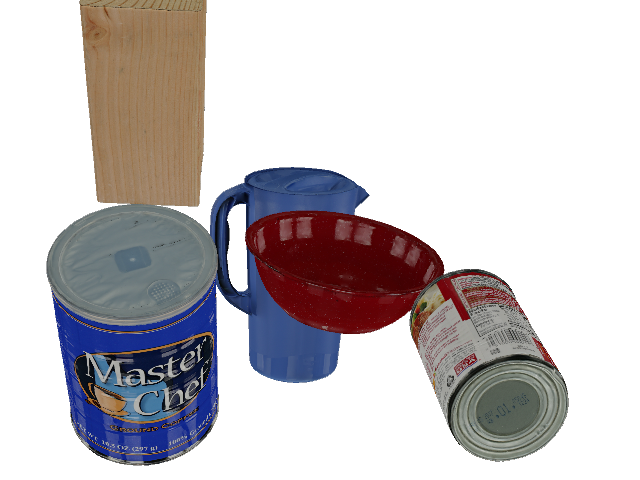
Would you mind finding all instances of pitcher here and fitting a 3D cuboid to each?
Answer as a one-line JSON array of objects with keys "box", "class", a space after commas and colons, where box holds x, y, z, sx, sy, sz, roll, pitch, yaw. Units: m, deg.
[{"box": [-0.038, 0.040, 1.261, 0.149, 0.243, 0.144, 10, 18, 23], "class": "pitcher"}]

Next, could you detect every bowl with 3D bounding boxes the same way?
[{"box": [0.015, 0.031, 0.861, 0.162, 0.055, 0.162, 9, 21, -4], "class": "bowl"}]

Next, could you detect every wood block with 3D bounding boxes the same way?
[{"box": [-0.141, -0.132, 0.880, 0.090, 0.090, 0.206, 3, -43, -4], "class": "wood block"}]

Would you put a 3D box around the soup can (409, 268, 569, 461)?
[{"box": [0.094, 0.068, 0.609, 0.068, 0.068, 0.102, 0, 25, -8], "class": "soup can"}]

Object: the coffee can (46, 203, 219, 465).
[{"box": [-0.117, 0.062, 0.691, 0.103, 0.140, 0.103, 2, 42, -2], "class": "coffee can"}]
